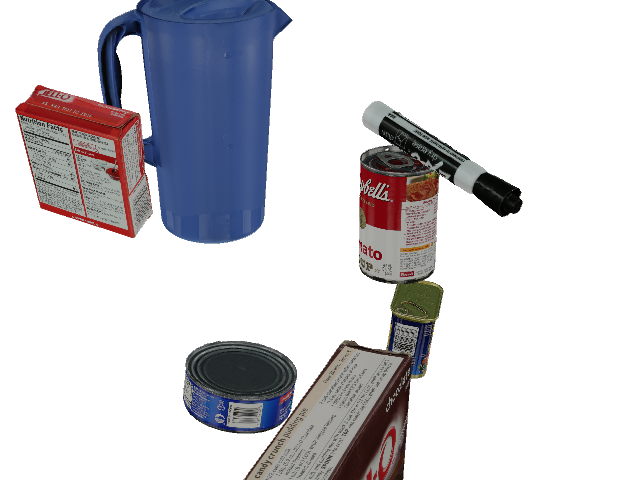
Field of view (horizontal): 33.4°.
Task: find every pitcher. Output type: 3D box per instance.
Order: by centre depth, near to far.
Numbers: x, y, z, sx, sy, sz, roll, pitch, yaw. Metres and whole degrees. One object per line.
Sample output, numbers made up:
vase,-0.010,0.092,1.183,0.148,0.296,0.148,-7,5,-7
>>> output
pitcher,-0.121,-0.123,1.065,0.149,0.243,0.144,14,30,24

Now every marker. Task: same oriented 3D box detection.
marker,0.072,-0.049,0.639,0.121,0.020,0.020,38,23,34

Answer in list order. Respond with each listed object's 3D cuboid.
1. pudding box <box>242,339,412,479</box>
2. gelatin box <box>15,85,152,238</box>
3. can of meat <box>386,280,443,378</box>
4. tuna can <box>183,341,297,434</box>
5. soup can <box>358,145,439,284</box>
pudding box,0.005,0.110,0.467,0.039,0.090,0.113,12,31,17
gelatin box,-0.149,-0.050,0.683,0.073,0.089,0.030,17,47,15
can of meat,0.111,0.106,1.289,0.057,0.084,0.102,11,25,7
tuna can,-0.062,0.112,0.820,0.086,0.034,0.086,7,22,-3
soup can,0.067,-0.022,0.908,0.068,0.102,0.068,0,25,0
